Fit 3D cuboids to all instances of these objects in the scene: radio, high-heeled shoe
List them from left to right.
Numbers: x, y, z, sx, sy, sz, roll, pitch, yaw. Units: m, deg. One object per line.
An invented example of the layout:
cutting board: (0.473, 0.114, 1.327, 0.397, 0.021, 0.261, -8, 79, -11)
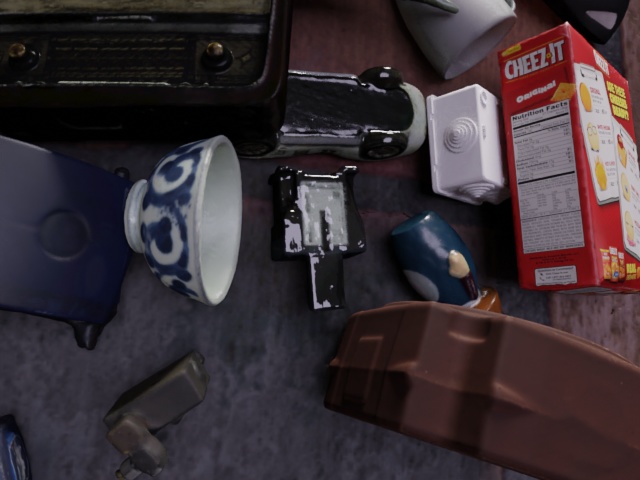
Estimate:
radio: (-0.134, -0.142, 0.383, 0.230, 0.073, 0.131, 0, 81, 1)
high-heeled shoe: (0.203, -0.265, 0.560, 0.249, 0.086, 0.145, -9, 115, -2)

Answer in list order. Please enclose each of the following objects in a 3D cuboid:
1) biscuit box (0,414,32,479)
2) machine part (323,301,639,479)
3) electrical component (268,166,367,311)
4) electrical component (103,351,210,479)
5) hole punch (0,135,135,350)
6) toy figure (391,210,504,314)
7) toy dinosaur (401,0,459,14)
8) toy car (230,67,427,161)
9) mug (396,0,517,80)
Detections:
biscuit box: (-0.289, 0.167, 0.318, 0.203, 0.063, 0.059, -13, 87, -19)
machine part: (0.120, 0.113, 0.384, 0.201, 0.201, 0.087, 24, 72, -13)
electrical component: (-0.001, -0.001, 0.445, 0.075, 0.048, 0.119, -5, 83, -18)
electrical component: (-0.110, 0.118, 0.368, 0.078, 0.102, 0.045, -30, 95, -10)
hole punch: (-0.188, -0.002, 0.367, 0.116, 0.092, 0.142, 12, 74, -19)
toy figure: (0.121, 0.046, 0.470, 0.058, 0.064, 0.154, -34, 97, 14)
toy dinosaur: (-0.084, -0.276, 0.421, 0.404, 0.192, 0.131, 43, 50, -23)
toy car: (-0.003, -0.107, 0.459, 0.202, 0.056, 0.073, -1, 82, -16)
mug: (0.129, -0.225, 0.508, 0.109, 0.081, 0.107, -35, 84, -14)
